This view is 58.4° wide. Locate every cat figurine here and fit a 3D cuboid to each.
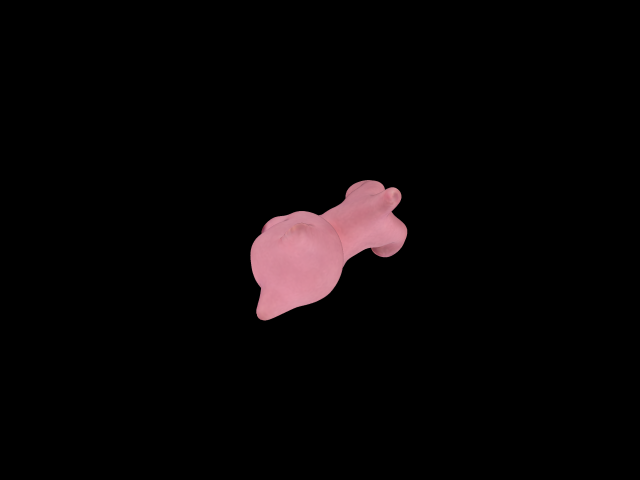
[{"bbox_3d":[0.004,0.001,0.400,0.128,0.117,0.067,-32,86,-2],"label":"cat figurine"}]
